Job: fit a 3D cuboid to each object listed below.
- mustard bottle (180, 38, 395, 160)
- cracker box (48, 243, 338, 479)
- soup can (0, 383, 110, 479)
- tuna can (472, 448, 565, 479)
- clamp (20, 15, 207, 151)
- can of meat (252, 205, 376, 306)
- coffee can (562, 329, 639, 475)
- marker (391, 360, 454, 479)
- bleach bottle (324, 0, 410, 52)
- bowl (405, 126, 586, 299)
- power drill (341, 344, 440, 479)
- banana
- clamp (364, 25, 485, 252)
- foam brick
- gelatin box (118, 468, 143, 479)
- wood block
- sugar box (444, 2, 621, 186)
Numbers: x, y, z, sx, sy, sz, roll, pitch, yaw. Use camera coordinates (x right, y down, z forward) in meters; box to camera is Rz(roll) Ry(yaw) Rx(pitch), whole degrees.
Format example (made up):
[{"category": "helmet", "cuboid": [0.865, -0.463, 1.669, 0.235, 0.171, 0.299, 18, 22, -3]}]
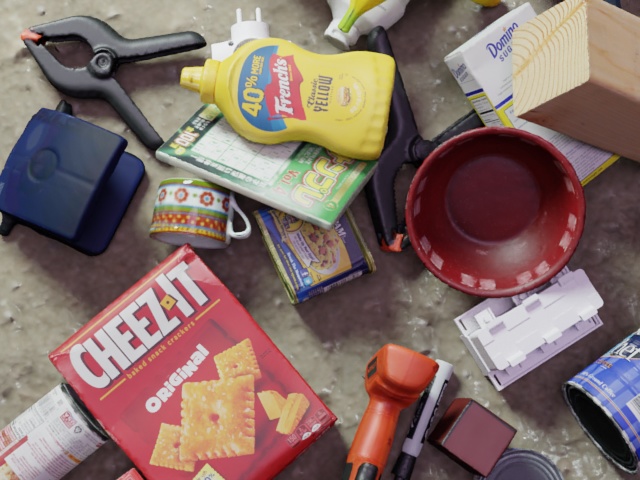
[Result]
[{"category": "mustard bottle", "cuboid": [-0.031, -0.134, 0.974, 0.191, 0.058, 0.096, 9, 86, 1]}, {"category": "cracker box", "cuboid": [-0.113, 0.135, 0.965, 0.164, 0.072, 0.214, -40, 86, -9]}, {"category": "soup can", "cuboid": [-0.247, 0.183, 0.947, 0.102, 0.068, 0.068, -39, 87, -7]}, {"category": "tuna can", "cuboid": [0.184, 0.237, 0.995, 0.086, 0.034, 0.086, 1, 82, -5]}, {"category": "clamp", "cuboid": [-0.196, -0.174, 1.020, 0.171, 0.039, 0.120, 29, 79, -4]}, {"category": "can of meat", "cuboid": [-0.007, 0.001, 1.002, 0.084, 0.057, 0.102, -24, 84, -6]}, {"category": "coffee can", "cuboid": [0.312, 0.134, 0.986, 0.140, 0.103, 0.103, -35, 86, -9]}, {"category": "marker", "cuboid": [0.096, 0.172, 1.005, 0.020, 0.020, 0.121, 23, 80, -1]}, {"category": "bleach bottle", "cuboid": [0.071, -0.302, 1.050, 0.102, 0.068, 0.251, 31, 82, -4]}, {"category": "bowl", "cuboid": [0.160, -0.031, 0.986, 0.162, 0.055, 0.162, 2, 108, 6]}, {"category": "power drill", "cuboid": [0.045, 0.188, 0.925, 0.057, 0.184, 0.187, 23, 71, -1]}, {"category": "banana", "cuboid": [0.101, -0.245, 1.014, 0.197, 0.070, 0.037, -15, 52, -29]}, {"category": "clamp", "cuboid": [0.089, -0.093, 1.027, 0.164, 0.036, 0.210, 25, 83, -14]}, {"category": "foam brick", "cuboid": [0.138, 0.180, 0.978, 0.053, 0.078, 0.051, 35, 81, 2]}, {"category": "gelatin box", "cuboid": [-0.155, 0.239, 0.937, 0.030, 0.089, 0.073, -37, 86, -18]}, {"category": "wood block", "cuboid": [0.283, -0.140, 0.982, 0.205, 0.091, 0.090, 14, 68, -31]}, {"category": "sugar box", "cuboid": [0.204, -0.127, 1.024, 0.093, 0.048, 0.176, -36, 97, -17]}]
